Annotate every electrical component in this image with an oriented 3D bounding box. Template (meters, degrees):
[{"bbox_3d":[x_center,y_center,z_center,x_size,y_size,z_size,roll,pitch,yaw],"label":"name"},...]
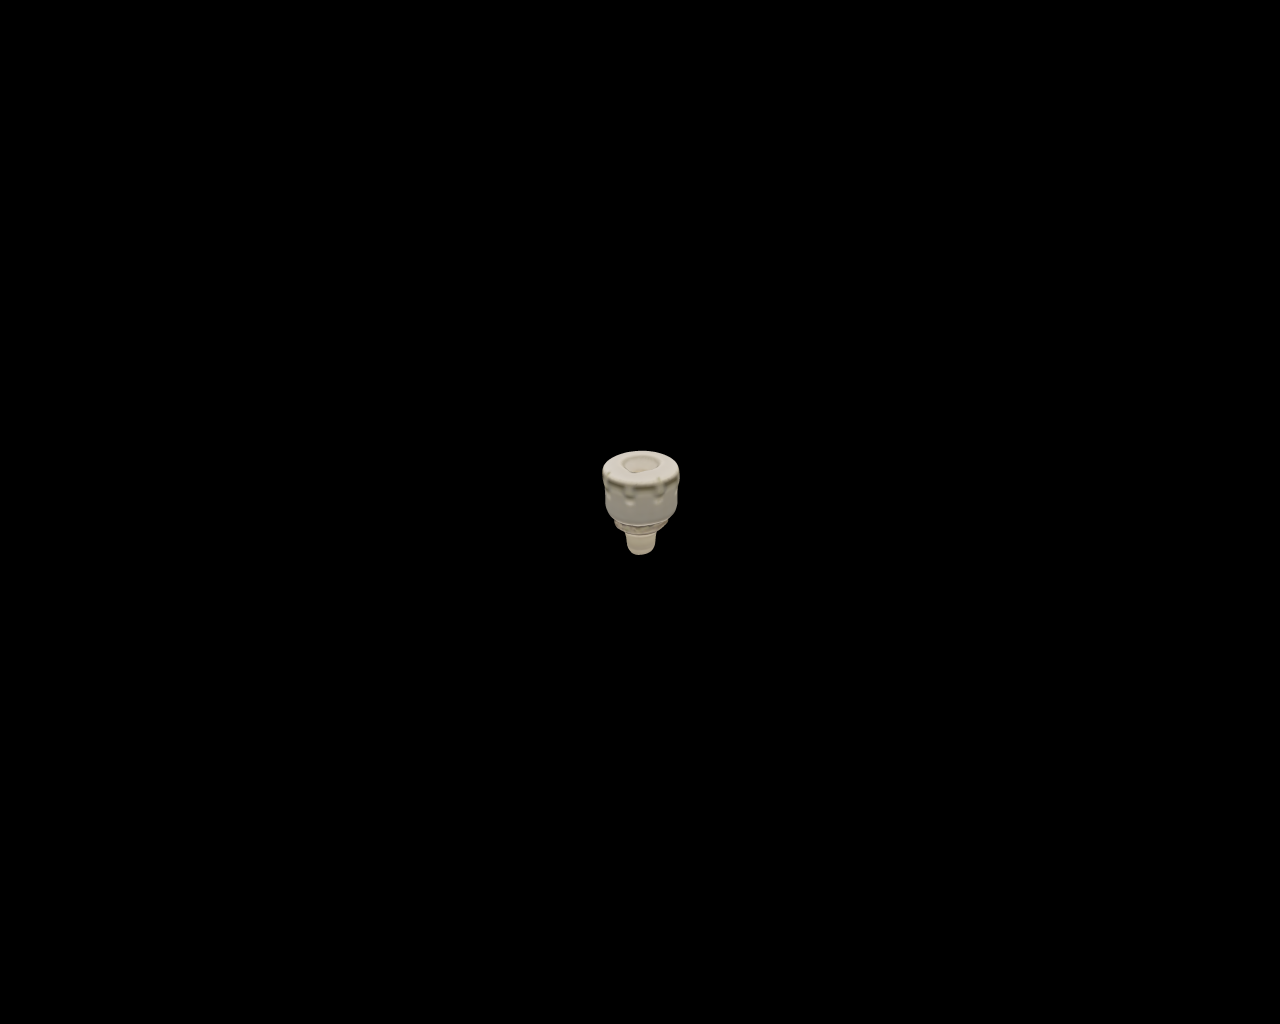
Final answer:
[{"bbox_3d":[0.001,-0.003,0.650,0.048,0.062,0.048,0,26,0],"label":"electrical component"}]
